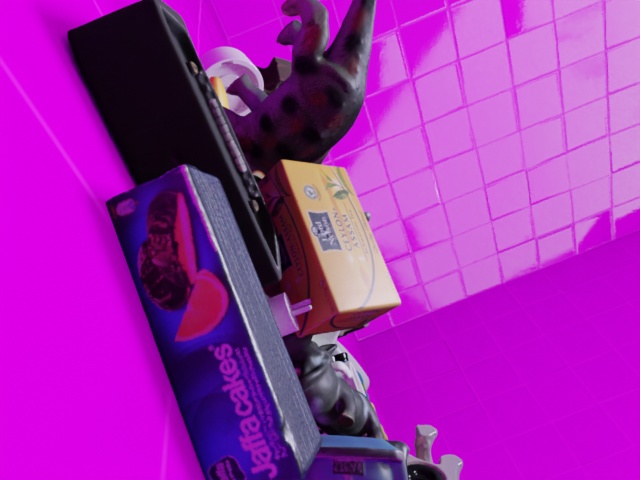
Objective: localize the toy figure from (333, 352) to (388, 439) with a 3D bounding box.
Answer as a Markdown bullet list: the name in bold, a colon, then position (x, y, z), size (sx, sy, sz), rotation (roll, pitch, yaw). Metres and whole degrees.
- **toy figure**: position (0.041, 0.261, 0.814), size (0.089, 0.082, 0.180), rotation (26, 45, -70)

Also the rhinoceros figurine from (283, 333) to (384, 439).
- **rhinoceros figurine**: position (0.005, 0.163, 0.592), size (0.190, 0.073, 0.112), rotation (52, 24, -31)

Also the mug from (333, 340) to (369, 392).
- **mug**: position (0.023, 0.212, 0.916), size (0.107, 0.081, 0.110), rotation (61, 1, -16)

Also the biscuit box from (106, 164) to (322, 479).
- **biscuit box**: position (-0.065, 0.057, 0.344), size (0.063, 0.059, 0.202), rotation (14, 53, -80)

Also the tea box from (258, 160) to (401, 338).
- **tea box**: position (0.003, 0.007, 0.557), size (0.098, 0.068, 0.169), rotation (-2, 63, -45)

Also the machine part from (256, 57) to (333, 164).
- **machine part**: position (-0.065, -0.224, 1.018), size (0.201, 0.201, 0.087), rotation (13, 42, -29)

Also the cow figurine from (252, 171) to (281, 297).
- **cow figurine**: position (-0.061, 0.015, 0.619), size (0.127, 0.085, 0.194), rotation (-76, 142, -85)

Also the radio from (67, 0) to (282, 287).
- **radio**: position (-0.107, -0.071, 0.451), size (0.131, 0.073, 0.229), rotation (-104, 173, -72)

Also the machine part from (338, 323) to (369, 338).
- **machine part**: position (0.011, 0.078, 0.877), size (0.056, 0.179, 0.179), rotation (-29, -100, 49)

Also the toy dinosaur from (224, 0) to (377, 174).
- **toy dinosaur**: position (-0.023, -0.166, 0.680), size (0.192, 0.405, 0.131), rotation (49, 34, -8)

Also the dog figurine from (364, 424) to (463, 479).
- **dog figurine**: position (0.098, 0.337, 0.628), size (0.172, 0.121, 0.190), rotation (-56, 149, -80)

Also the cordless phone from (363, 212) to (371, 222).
- **cordless phone**: position (-0.002, -0.003, 0.766), size (0.147, 0.184, 0.088), rotation (-169, -119, -77)

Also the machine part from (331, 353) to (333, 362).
- **machine part**: position (-0.008, 0.160, 0.780), size (0.039, 0.084, 0.139), rotation (141, -62, -67)

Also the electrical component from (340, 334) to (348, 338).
- **electrical component**: position (0.027, 0.152, 1.050), size (0.075, 0.119, 0.047), rotation (-114, 180, -56)

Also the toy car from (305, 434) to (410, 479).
- **toy car**: position (0.024, 0.237, 0.489), size (0.161, 0.109, 0.103), rotation (88, 6, -60)
